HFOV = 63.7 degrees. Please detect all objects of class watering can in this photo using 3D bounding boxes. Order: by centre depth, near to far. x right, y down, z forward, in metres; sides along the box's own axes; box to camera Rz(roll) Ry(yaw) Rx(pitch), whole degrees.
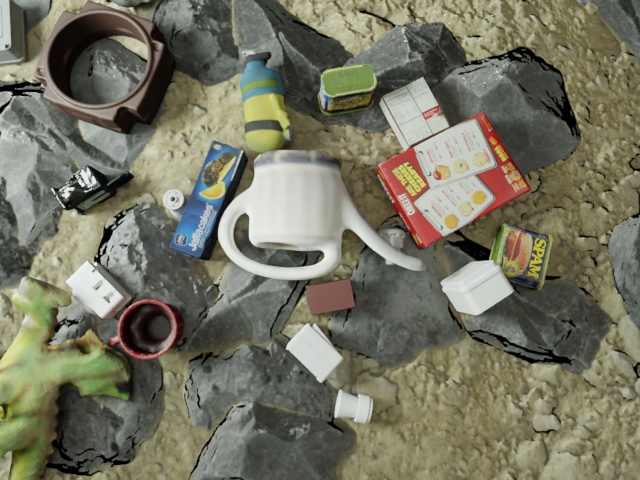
[{"bbox_3d":[0.003,-0.044,0.871,0.347,0.103,0.226,1,80,2],"label":"watering can"}]

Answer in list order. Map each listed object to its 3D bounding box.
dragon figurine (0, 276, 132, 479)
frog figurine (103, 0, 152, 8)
[{"bbox_3d":[-0.424,0.256,0.820,0.243,0.122,0.408,-17,98,-10],"label":"dragon figurine"},{"bbox_3d":[-0.334,-0.505,0.940,0.160,0.124,0.135,-20,116,-13],"label":"frog figurine"}]
